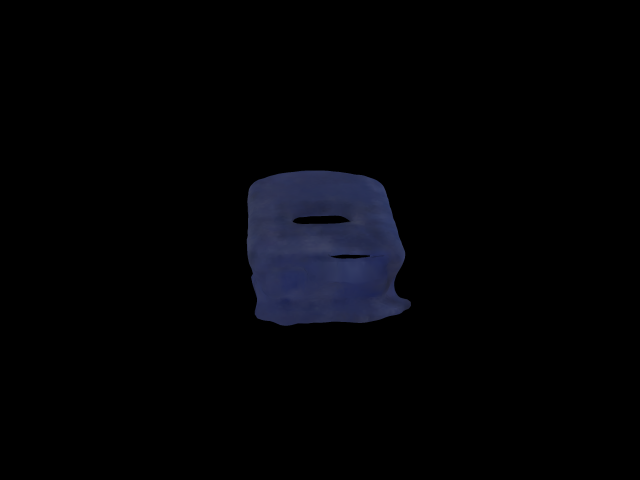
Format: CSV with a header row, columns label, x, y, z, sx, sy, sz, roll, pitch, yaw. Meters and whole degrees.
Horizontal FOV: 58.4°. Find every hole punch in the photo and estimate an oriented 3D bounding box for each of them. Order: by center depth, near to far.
label,x,y,z,sx,sy,sz,roll,pitch,yaw
hole punch,0.004,0.001,0.400,0.109,0.091,0.101,-2,14,-7
